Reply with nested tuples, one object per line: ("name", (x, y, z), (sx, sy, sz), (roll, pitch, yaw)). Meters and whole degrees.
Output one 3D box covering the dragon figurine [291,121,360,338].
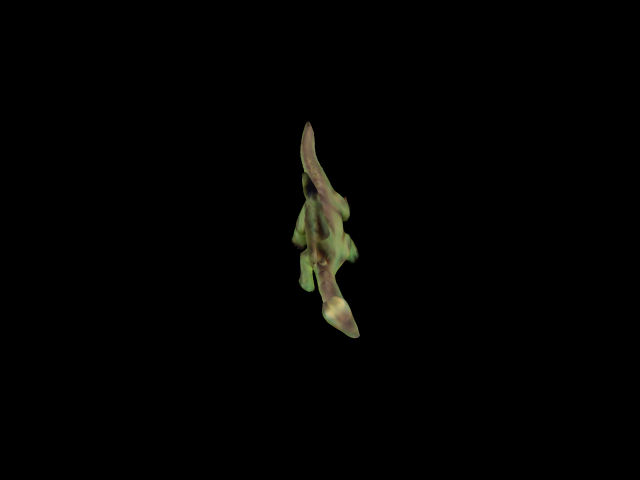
("dragon figurine", (0.003, -0.043, 0.850), (0.122, 0.414, 0.240), (-11, -11, -2))
